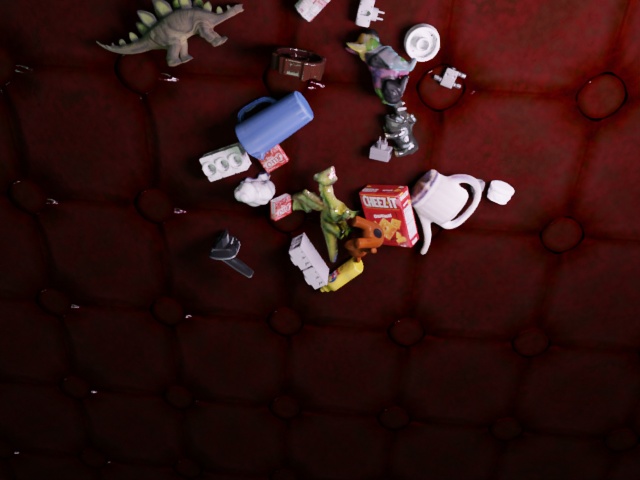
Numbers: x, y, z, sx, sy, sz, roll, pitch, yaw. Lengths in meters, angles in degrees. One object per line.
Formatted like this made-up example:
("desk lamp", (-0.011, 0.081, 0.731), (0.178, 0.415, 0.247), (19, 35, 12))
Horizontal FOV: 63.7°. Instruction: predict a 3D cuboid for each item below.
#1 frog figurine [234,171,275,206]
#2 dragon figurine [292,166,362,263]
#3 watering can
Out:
("frog figurine", (-0.230, -0.159, 1.792), (0.137, 0.163, 0.120), (-1, 120, 6))
("dragon figurine", (0.006, -0.093, 1.849), (0.244, 0.124, 0.400), (33, 136, 11))
("watering can", (0.395, -0.106, 1.791), (0.223, 0.106, 0.341), (33, 121, -10))
